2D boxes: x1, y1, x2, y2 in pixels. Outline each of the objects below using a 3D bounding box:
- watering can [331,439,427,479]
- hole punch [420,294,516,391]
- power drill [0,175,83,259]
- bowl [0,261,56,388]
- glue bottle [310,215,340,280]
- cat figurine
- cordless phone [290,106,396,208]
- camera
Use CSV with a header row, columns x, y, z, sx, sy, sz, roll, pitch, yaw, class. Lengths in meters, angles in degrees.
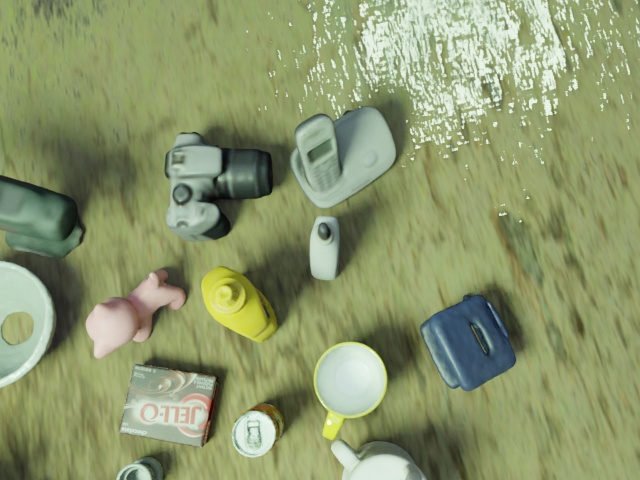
x,y,z,sx,sy,sz,roll,pitch,yaw,class
0.083,0.297,0.650,0.172,0.194,0.101,21,79,6,watering can
0.193,0.128,0.737,0.101,0.091,0.108,-25,78,-4,hole punch
-0.405,-0.038,0.724,0.229,0.208,0.076,11,78,4,power drill
-0.422,0.114,0.760,0.167,0.075,0.167,0,78,1,bowl
0.007,0.003,0.725,0.037,0.173,0.078,4,78,2,glue bottle
-0.246,0.090,0.740,0.067,0.118,0.128,41,82,9,cat figurine
0.030,-0.126,0.746,0.147,0.185,0.094,-36,79,-6,cordless phone
-0.136,-0.077,0.782,0.137,0.101,0.143,-1,78,1,camera
